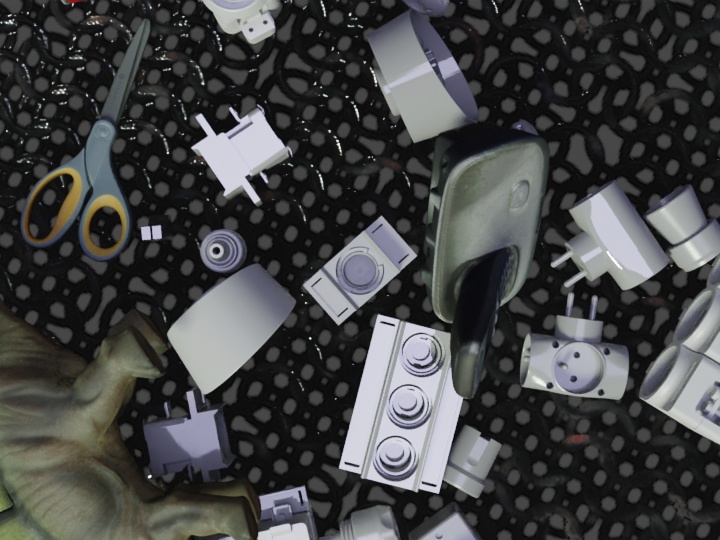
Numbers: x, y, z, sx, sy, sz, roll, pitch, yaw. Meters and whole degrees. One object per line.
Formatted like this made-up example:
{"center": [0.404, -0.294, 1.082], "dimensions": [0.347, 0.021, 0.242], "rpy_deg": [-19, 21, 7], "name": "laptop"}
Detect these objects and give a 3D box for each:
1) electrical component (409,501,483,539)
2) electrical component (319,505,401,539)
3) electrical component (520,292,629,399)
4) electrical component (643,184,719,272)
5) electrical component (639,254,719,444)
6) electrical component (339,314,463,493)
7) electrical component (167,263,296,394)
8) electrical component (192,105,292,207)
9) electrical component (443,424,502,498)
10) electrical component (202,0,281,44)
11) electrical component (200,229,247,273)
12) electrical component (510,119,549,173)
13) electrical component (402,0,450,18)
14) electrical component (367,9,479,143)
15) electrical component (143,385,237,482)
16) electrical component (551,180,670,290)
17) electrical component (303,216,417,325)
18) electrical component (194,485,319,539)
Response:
{"center": [0.081, 0.233, 0.833], "dimensions": [0.047, 0.076, 0.083], "rpy_deg": [-36, 90, 0], "name": "electrical component"}
{"center": [0.000, 0.212, 0.849], "dimensions": [0.062, 0.043, 0.043], "rpy_deg": [-15, 90, 2], "name": "electrical component"}
{"center": [0.171, 0.058, 0.846], "dimensions": [0.077, 0.044, 0.079], "rpy_deg": [8, 91, 0], "name": "electrical component"}
{"center": [0.257, -0.033, 0.846], "dimensions": [0.045, 0.045, 0.055], "rpy_deg": [-36, 91, 0], "name": "electrical component"}
{"center": [0.282, 0.051, 0.824], "dimensions": [0.062, 0.089, 0.150], "rpy_deg": [32, 91, 0], "name": "electrical component"}
{"center": [0.037, 0.102, 0.838], "dimensions": [0.079, 0.063, 0.121], "rpy_deg": [14, 90, 0], "name": "electrical component"}
{"center": [-0.096, 0.043, 0.821], "dimensions": [0.099, 0.099, 0.064], "rpy_deg": [-39, 84, 0], "name": "electrical component"}
{"center": [-0.092, -0.092, 0.847], "dimensions": [0.064, 0.042, 0.081], "rpy_deg": [-34, 91, -1], "name": "electrical component"}
{"center": [0.087, 0.150, 0.851], "dimensions": [0.040, 0.040, 0.046], "rpy_deg": [29, 84, 0], "name": "electrical component"}
{"center": [-0.095, -0.220, 0.839], "dimensions": [0.058, 0.057, 0.078], "rpy_deg": [-28, 90, 0], "name": "electrical component"}
{"center": [-0.108, -0.015, 0.838], "dimensions": [0.035, 0.061, 0.035], "rpy_deg": [0, 91, 0], "name": "electrical component"}
{"center": [0.115, -0.086, 0.846], "dimensions": [0.062, 0.048, 0.048], "rpy_deg": [-25, 90, 8], "name": "electrical component"}
{"center": [0.060, -0.234, 0.845], "dimensions": [0.048, 0.048, 0.062], "rpy_deg": [33, 84, 0], "name": "electrical component"}
{"center": [0.047, -0.148, 0.821], "dimensions": [0.064, 0.099, 0.099], "rpy_deg": [-24, 90, 6], "name": "electrical component"}
{"center": [-0.135, 0.135, 0.850], "dimensions": [0.064, 0.042, 0.081], "rpy_deg": [-11, 90, 4], "name": "electrical component"}
{"center": [0.189, -0.017, 0.846], "dimensions": [0.079, 0.044, 0.077], "rpy_deg": [-34, 90, 0], "name": "electrical component"}
{"center": [0.000, 0.000, 0.837], "dimensions": [0.081, 0.064, 0.042], "rpy_deg": [-41, 91, 1], "name": "electrical component"}
{"center": [-0.094, 0.222, 0.839], "dimensions": [0.121, 0.063, 0.078], "rpy_deg": [-13, 90, 0], "name": "electrical component"}
